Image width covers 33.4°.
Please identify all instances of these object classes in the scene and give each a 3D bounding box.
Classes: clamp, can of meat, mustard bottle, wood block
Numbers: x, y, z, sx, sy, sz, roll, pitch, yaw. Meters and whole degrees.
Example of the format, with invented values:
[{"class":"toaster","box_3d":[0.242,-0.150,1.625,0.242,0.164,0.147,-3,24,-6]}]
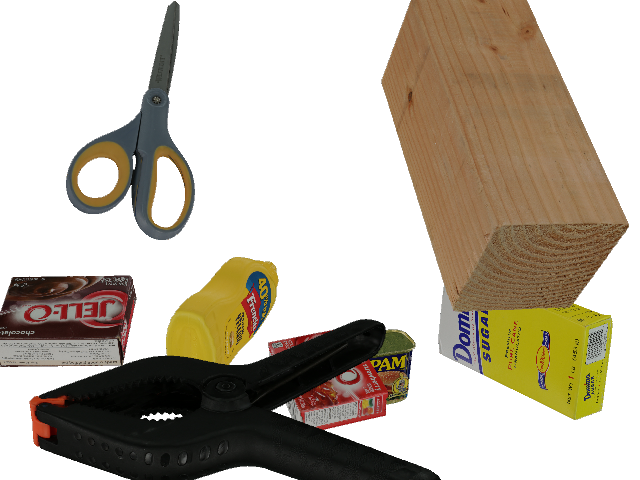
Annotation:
[{"class":"clamp","box_3d":[-0.046,0.088,0.577,0.210,0.036,0.164,2,24,-1]},{"class":"can of meat","box_3d":[0.071,0.172,1.418,0.102,0.084,0.057,-6,25,-21]},{"class":"mustard bottle","box_3d":[-0.094,0.072,1.130,0.058,0.096,0.191,10,29,19]},{"class":"wood block","box_3d":[0.115,-0.063,0.717,0.090,0.206,0.091,-1,-37,-17]}]

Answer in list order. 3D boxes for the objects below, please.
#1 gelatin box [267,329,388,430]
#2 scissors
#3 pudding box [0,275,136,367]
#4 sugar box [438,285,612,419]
[{"class":"gelatin box","box_3d":[0.004,0.110,0.858,0.073,0.030,0.089,-10,36,-16]},{"class":"scissors","box_3d":[-0.136,-0.091,0.759,0.096,0.202,0.016,-2,-27,-19]},{"class":"pudding box","box_3d":[-0.226,0.071,0.948,0.113,0.039,0.090,-2,33,0]},{"class":"sugar box","box_3d":[0.186,0.090,0.999,0.048,0.093,0.176,-11,21,-39]}]
